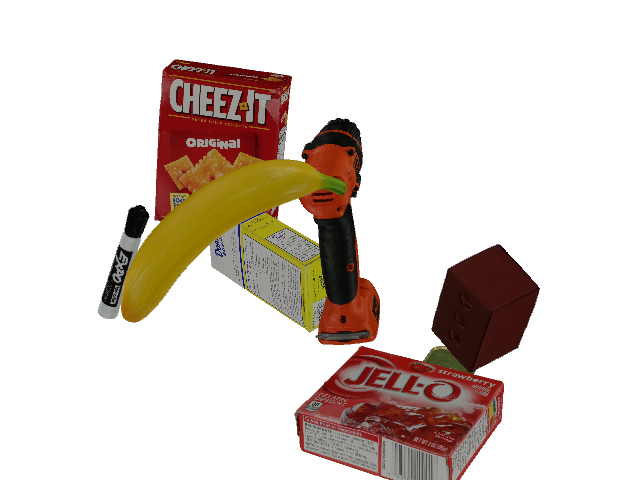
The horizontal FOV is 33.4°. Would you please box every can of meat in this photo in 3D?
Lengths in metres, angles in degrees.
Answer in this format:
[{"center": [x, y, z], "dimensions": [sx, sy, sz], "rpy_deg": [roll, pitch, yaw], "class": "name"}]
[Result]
[{"center": [0.134, 0.180, 1.195], "dimensions": [0.057, 0.084, 0.102], "rpy_deg": [16, 26, 18], "class": "can of meat"}]

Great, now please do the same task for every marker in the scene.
[{"center": [-0.178, 0.020, 0.964], "dimensions": [0.020, 0.121, 0.020], "rpy_deg": [17, 30, -10], "class": "marker"}]

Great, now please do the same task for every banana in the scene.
[{"center": [-0.077, -0.007, 0.784], "dimensions": [0.198, 0.069, 0.037], "rpy_deg": [-30, 30, 8], "class": "banana"}]

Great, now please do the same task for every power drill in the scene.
[{"center": [0.019, -0.010, 1.007], "dimensions": [0.057, 0.187, 0.184], "rpy_deg": [-5, 22, 11], "class": "power drill"}]

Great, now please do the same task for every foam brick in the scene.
[{"center": [0.128, 0.053, 0.832], "dimensions": [0.051, 0.078, 0.053], "rpy_deg": [-22, 52, -25], "class": "foam brick"}]

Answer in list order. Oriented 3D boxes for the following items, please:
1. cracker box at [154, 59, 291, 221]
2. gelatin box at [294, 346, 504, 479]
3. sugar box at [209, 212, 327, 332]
[{"center": [-0.133, -0.122, 1.434], "dimensions": [0.164, 0.214, 0.072], "rpy_deg": [9, 23, 5], "class": "cracker box"}, {"center": [0.043, 0.093, 0.567], "dimensions": [0.089, 0.030, 0.073], "rpy_deg": [12, 30, 28], "class": "gelatin box"}, {"center": [-0.057, 0.022, 1.192], "dimensions": [0.048, 0.093, 0.176], "rpy_deg": [-26, 41, -31], "class": "sugar box"}]
